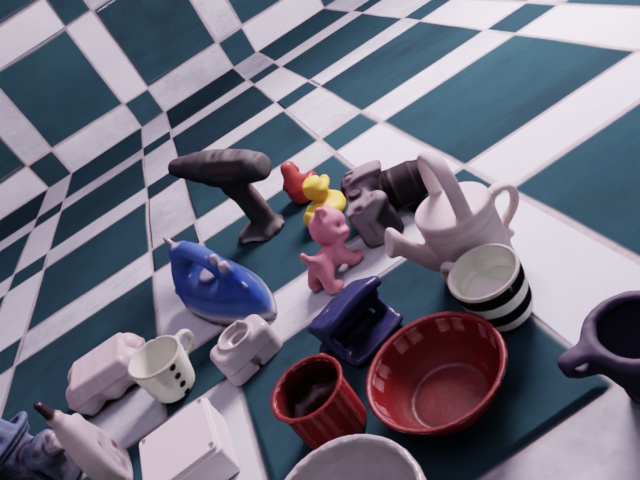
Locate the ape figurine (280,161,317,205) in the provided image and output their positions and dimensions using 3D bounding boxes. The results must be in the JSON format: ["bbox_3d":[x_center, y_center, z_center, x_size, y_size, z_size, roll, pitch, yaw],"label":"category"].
[{"bbox_3d":[-0.049,-0.125,1.188,0.077,0.092,0.076,-14,35,30],"label":"ape figurine"}]

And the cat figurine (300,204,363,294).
[{"bbox_3d":[0.008,0.003,0.913,0.067,0.118,0.128,-2,41,42],"label":"cat figurine"}]

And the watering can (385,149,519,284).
[{"bbox_3d":[0.166,-0.025,0.725,0.173,0.194,0.100,-42,31,-15],"label":"watering can"}]

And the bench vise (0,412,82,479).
[{"bbox_3d":[-0.458,0.283,0.840,0.207,0.220,0.121,-26,30,11],"label":"bench vise"}]

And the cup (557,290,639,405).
[{"bbox_3d":[0.279,0.112,0.510,0.117,0.095,0.091,-27,30,11],"label":"cup"}]

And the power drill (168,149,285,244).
[{"bbox_3d":[-0.173,-0.094,1.141,0.228,0.209,0.076,-9,37,35],"label":"power drill"}]

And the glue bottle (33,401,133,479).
[{"bbox_3d":[-0.322,0.271,0.775,0.037,0.173,0.078,-37,30,-8],"label":"glue bottle"}]

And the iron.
[{"bbox_3d":[-0.181,0.059,0.990,0.257,0.142,0.119,9,50,50],"label":"iron"}]

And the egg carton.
[{"bbox_3d":[-0.365,0.228,0.987,0.150,0.070,0.107,-35,29,-4],"label":"egg carton"}]

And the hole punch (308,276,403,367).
[{"bbox_3d":[0.036,0.100,0.769,0.109,0.091,0.100,-44,31,-19],"label":"hole punch"}]

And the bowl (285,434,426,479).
[{"bbox_3d":[0.034,0.272,0.529,0.167,0.075,0.167,-24,30,15],"label":"bowl"}]

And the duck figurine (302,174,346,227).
[{"bbox_3d":[-0.005,-0.078,1.081,0.077,0.086,0.105,-1,42,44],"label":"duck figurine"}]

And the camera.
[{"bbox_3d":[0.111,-0.082,0.958,0.136,0.101,0.143,-24,31,16],"label":"camera"}]
